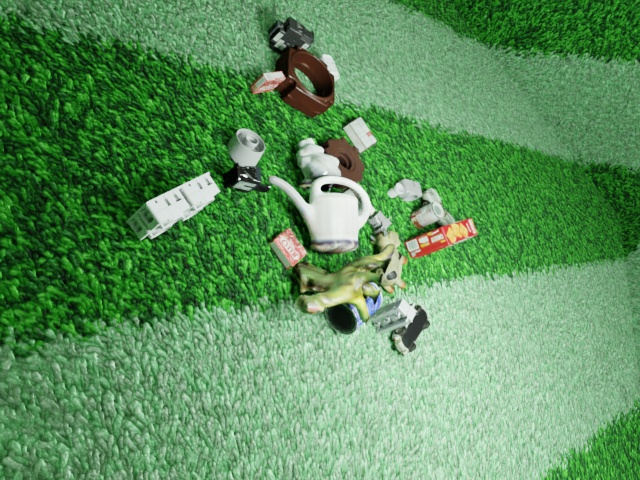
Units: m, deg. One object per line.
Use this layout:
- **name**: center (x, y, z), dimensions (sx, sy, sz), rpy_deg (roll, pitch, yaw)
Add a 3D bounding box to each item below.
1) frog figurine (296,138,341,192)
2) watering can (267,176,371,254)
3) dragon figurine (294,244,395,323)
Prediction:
- **frog figurine**: center (-0.006, -0.235, 1.546), dimensions (0.137, 0.121, 0.161), rpy_deg (-1, 79, -24)
- **watering can**: center (0.004, -0.073, 1.450), dimensions (0.348, 0.103, 0.226), rpy_deg (2, 83, -33)
- **dragon figurine**: center (0.053, 0.088, 1.362), dimensions (0.243, 0.120, 0.418), rpy_deg (13, 27, 12)
